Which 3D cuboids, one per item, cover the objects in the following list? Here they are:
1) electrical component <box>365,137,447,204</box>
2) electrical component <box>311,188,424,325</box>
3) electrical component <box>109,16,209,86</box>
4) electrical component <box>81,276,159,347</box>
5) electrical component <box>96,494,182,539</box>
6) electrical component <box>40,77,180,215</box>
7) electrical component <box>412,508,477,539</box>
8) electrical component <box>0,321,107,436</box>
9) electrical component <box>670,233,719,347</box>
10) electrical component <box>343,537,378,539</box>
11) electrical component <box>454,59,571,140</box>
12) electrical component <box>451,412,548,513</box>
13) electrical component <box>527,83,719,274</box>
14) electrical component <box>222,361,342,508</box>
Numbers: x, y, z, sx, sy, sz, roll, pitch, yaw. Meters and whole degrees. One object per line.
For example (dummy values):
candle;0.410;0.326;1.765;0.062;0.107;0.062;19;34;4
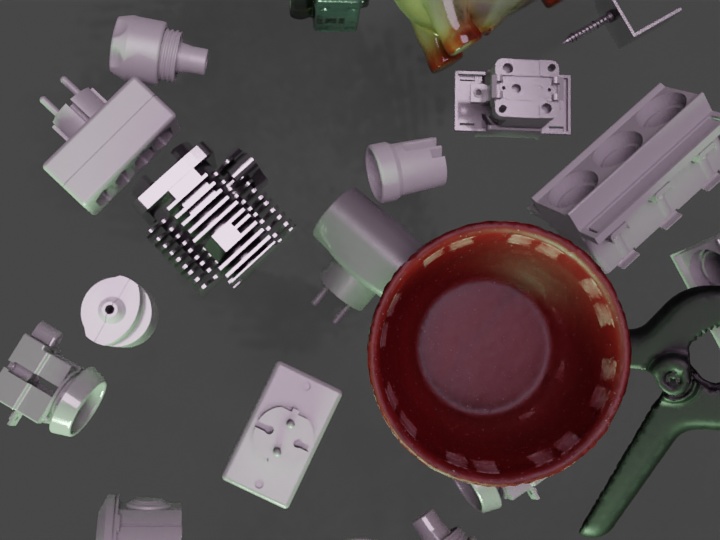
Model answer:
electrical component;0.031;-0.069;0.725;0.046;0.040;0.040;-13;86;-12
electrical component;0.000;0.000;0.712;0.077;0.043;0.079;42;100;11
electrical component;-0.133;-0.143;0.713;0.062;0.043;0.043;10;84;-6
electrical component;-0.152;0.027;0.678;0.043;0.081;0.043;0;85;-5
electrical component;-0.138;0.180;0.668;0.051;0.080;0.080;3;85;-11
electrical component;-0.174;-0.093;0.703;0.076;0.047;0.083;44;83;-1
electrical component;0.058;0.187;0.704;0.048;0.048;0.062;-34;82;-7
electrical component;-0.197;0.075;0.688;0.055;0.048;0.066;30;83;5
electrical component;0.275;0.027;0.727;0.063;0.079;0.121;-27;88;-29
electrical component;0.002;0.216;0.692;0.080;0.051;0.080;0;85;-5
electrical component;0.106;-0.115;0.724;0.081;0.064;0.042;1;86;-6
electrical component;0.091;0.128;0.712;0.055;0.048;0.066;-31;89;-15
electrical component;0.185;-0.060;0.723;0.121;0.079;0.063;-41;119;-7
electrical component;-0.049;0.105;0.684;0.047;0.076;0.083;26;83;-3
